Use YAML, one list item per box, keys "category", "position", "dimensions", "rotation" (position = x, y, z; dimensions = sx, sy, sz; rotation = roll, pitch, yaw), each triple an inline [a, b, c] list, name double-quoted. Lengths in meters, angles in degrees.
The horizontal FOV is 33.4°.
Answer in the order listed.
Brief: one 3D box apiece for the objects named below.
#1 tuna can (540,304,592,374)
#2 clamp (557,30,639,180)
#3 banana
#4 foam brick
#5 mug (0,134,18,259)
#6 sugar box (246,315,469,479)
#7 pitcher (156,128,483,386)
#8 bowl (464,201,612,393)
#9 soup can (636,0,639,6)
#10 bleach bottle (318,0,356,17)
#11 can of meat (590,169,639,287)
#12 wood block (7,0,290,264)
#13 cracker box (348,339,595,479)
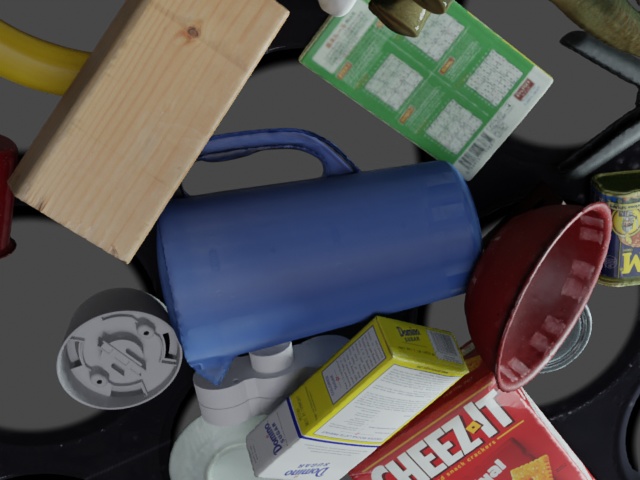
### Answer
- category: "tuna can"
  position: [0.193, 0.073, 0.935]
  dimensions: [0.086, 0.034, 0.086]
  rotation: [-3, 113, -7]
- category: "clamp"
  position: [0.267, -0.105, 0.866]
  dimensions: [0.171, 0.039, 0.120]
  rotation: [2, 115, -10]
- category: "banana"
  position: [-0.222, -0.150, 0.771]
  dimensions: [0.197, 0.037, 0.070]
  rotation: [36, 104, -21]
- category: "foam brick"
  position: [0.181, 0.001, 0.892]
  dimensions: [0.051, 0.053, 0.078]
  rotation: [40, 101, -22]
- category: "mug"
  position: [-0.278, -0.040, 0.791]
  dimensions: [0.117, 0.093, 0.081]
  rotation: [18, 108, 23]
- category: "sugar box"
  position: [0.027, 0.133, 0.861]
  dimensions: [0.093, 0.048, 0.176]
  rotation: [17, 132, -40]
- category: "pitcher"
  position: [-0.005, 0.001, 0.829]
  dimensions: [0.242, 0.145, 0.149]
  rotation: [-12, 135, -8]
- category: "bowl"
  position: [0.158, 0.034, 0.815]
  dimensions: [0.161, 0.055, 0.162]
  rotation: [-39, 145, -35]
- category: "soup can"
  position: [0.305, -0.185, 0.821]
  dimensions: [0.102, 0.068, 0.068]
  rotation: [26, 107, -19]
- category: "bleach bottle"
  position: [-0.068, -0.260, 0.735]
  dimensions: [0.250, 0.068, 0.103]
  rotation: [27, 105, -16]
- category: "can of meat"
  position: [0.276, -0.013, 0.899]
  dimensions: [0.102, 0.057, 0.084]
  rotation: [-6, 111, -7]
- category: "wood block"
  position: [-0.122, -0.098, 0.748]
  dimensions: [0.090, 0.090, 0.206]
  rotation: [34, 87, -21]
- category: "cracker box"
  position: [0.145, 0.218, 0.969]
  dimensions: [0.164, 0.072, 0.213]
  rotation: [-37, 113, 7]
